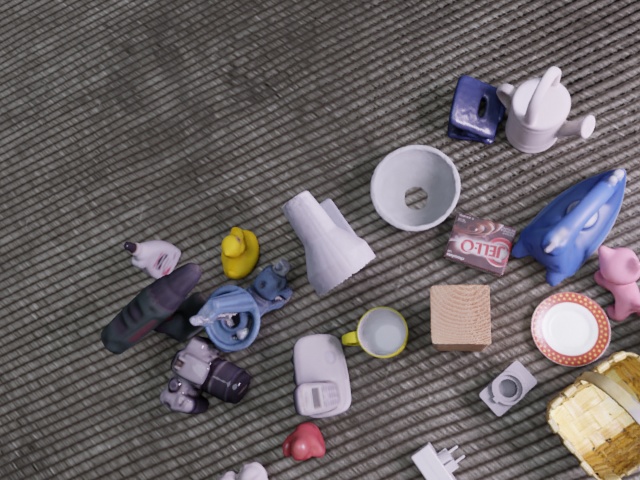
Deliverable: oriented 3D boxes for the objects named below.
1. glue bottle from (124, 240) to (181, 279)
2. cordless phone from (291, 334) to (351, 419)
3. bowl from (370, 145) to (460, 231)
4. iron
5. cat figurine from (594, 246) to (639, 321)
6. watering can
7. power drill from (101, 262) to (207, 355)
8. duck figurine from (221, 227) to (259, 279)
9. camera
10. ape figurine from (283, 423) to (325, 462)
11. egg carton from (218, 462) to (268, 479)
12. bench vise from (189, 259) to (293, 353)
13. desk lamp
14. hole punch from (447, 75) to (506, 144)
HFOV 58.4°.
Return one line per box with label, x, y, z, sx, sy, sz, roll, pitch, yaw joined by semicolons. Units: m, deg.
glue bottle;-0.335;0.030;1.121;0.037;0.173;0.078;23;83;17
cordless phone;-0.010;0.236;0.996;0.094;0.185;0.147;-15;74;9
bowl;0.182;-0.091;1.090;0.167;0.075;0.167;-3;76;12
iron;0.454;-0.049;0.986;0.118;0.141;0.258;42;88;18
cat figurine;0.510;0.067;0.959;0.067;0.118;0.128;-20;74;7
watering can;0.397;-0.234;1.014;0.172;0.194;0.101;11;80;15
power drill;-0.281;0.131;1.067;0.229;0.209;0.075;-37;72;2
duck figurine;-0.168;0.023;1.132;0.077;0.086;0.104;10;79;15
camera;-0.213;0.268;1.076;0.136;0.101;0.143;22;82;16
ape figurine;-0.030;0.367;1.019;0.077;0.092;0.076;18;81;16
egg carton;-0.127;0.484;1.024;0.107;0.069;0.150;-25;73;6
bench vise;-0.150;0.107;1.038;0.121;0.220;0.207;25;83;17
desk lamp;0.009;0.004;1.032;0.118;0.214;0.203;-35;72;3
hole punch;0.300;-0.250;1.093;0.101;0.091;0.109;12;80;15
